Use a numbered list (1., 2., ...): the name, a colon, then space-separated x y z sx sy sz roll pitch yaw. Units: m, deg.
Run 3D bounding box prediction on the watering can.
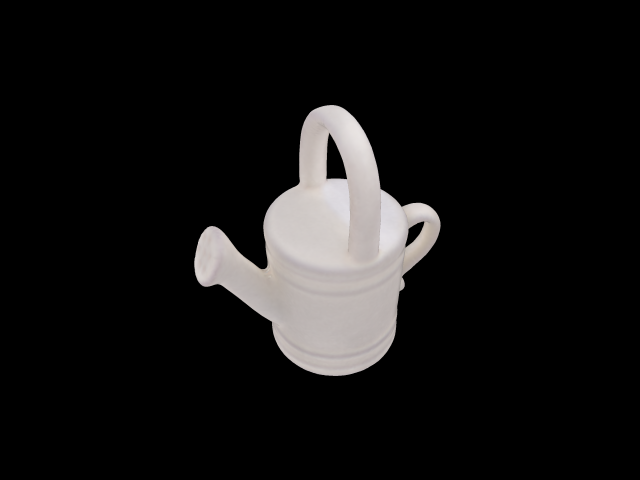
1. watering can: 0.005 0.003 0.398 0.173 0.194 0.100 -33 51 -30
